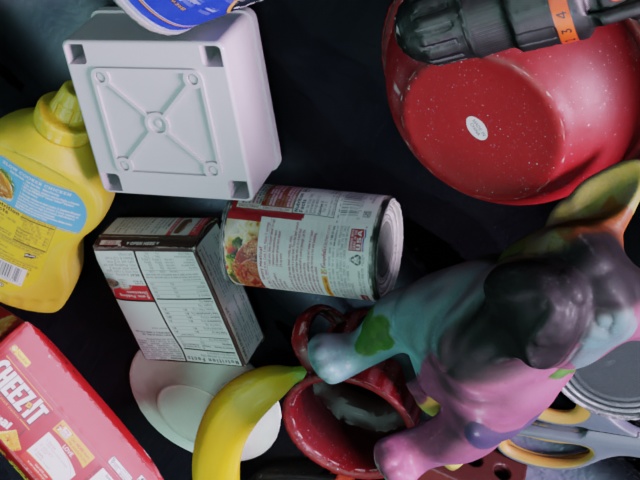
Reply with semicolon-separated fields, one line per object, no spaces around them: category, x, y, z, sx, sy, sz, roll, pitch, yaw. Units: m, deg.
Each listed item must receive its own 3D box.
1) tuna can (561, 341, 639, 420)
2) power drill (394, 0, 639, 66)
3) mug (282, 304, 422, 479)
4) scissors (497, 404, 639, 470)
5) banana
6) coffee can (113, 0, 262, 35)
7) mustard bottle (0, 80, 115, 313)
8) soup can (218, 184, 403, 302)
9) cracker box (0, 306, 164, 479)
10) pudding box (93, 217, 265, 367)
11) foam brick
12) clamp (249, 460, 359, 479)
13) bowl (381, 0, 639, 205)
tuna can;0.189;0.070;0.669;0.086;0.033;0.086;11;128;15
power drill;0.101;-0.181;0.468;0.185;0.057;0.187;-14;106;17
mug;0.023;0.092;0.723;0.093;0.081;0.117;-30;110;36
scissors;0.212;0.122;0.709;0.202;0.016;0.096;-5;122;26
banana;-0.063;0.160;0.810;0.069;0.037;0.198;25;123;-1
coffee can;-0.036;-0.173;0.537;0.141;0.102;0.103;-13;119;30
mustard bottle;-0.193;-0.034;0.734;0.096;0.058;0.192;28;131;-6
soup can;-0.004;0.001;0.676;0.102;0.068;0.068;6;127;18
cracker box;-0.212;0.125;0.790;0.164;0.072;0.214;55;161;-20
pudding box;-0.099;0.037;0.757;0.090;0.039;0.113;0;129;26
foam brick;0.102;0.172;0.769;0.078;0.053;0.051;24;130;3
clamp;-0.030;0.247;0.886;0.164;0.036;0.210;47;126;-8
bowl;0.096;-0.074;0.570;0.162;0.055;0.162;20;137;20
